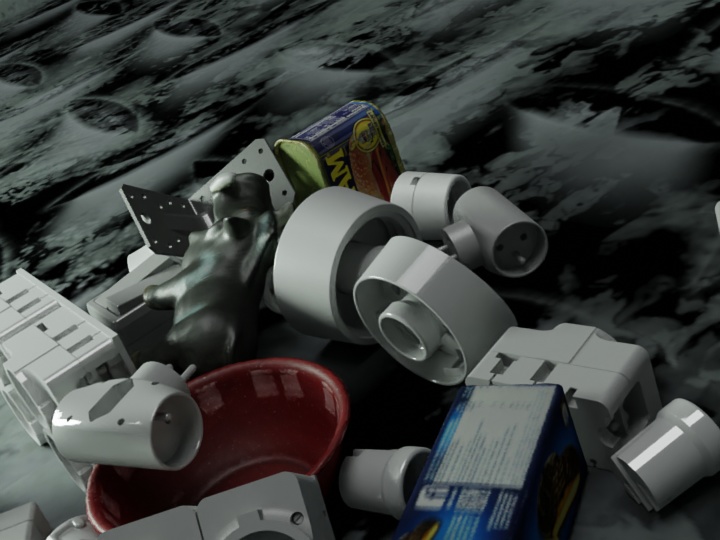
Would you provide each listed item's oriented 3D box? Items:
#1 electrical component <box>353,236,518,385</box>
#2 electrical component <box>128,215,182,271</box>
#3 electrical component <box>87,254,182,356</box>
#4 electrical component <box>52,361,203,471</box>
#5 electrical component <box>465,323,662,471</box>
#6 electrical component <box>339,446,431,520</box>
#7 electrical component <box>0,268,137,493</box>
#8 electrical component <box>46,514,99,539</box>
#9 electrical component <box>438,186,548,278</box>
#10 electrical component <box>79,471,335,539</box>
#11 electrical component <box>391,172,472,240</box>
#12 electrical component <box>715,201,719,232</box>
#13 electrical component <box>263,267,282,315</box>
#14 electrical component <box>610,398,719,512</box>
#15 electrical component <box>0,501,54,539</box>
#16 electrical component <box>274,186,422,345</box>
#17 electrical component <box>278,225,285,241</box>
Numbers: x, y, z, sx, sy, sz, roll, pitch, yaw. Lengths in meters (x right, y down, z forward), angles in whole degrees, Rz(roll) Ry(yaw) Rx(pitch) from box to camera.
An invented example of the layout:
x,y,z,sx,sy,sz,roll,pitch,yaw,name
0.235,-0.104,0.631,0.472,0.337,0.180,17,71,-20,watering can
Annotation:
x,y,z,sx,sy,sz,roll,pitch,yaw,name
0.047,0.023,0.676,0.099,0.099,0.064,13,50,48,electrical component
-0.161,-0.021,0.915,0.077,0.079,0.044,-20,28,1,electrical component
-0.166,0.034,0.840,0.096,0.061,0.062,-35,30,-24,electrical component
-0.125,0.080,0.625,0.077,0.043,0.079,-2,32,33,electrical component
0.114,0.067,0.595,0.089,0.050,0.056,7,39,42,electrical component
0.017,0.116,0.589,0.046,0.040,0.040,-4,32,41,electrical component
-0.206,0.078,0.742,0.060,0.105,0.186,-35,30,-23,electrical component
-0.147,0.170,0.603,0.048,0.048,0.062,-35,38,-25,electrical component
0.085,-0.021,0.782,0.079,0.043,0.077,-24,28,-6,electrical component
-0.084,0.160,0.505,0.150,0.089,0.061,-19,-15,4,electrical component
0.058,-0.050,0.842,0.047,0.055,0.055,3,36,32,electrical component
0.274,-0.004,0.567,0.150,0.089,0.061,-12,29,17,electrical component
-0.064,0.005,0.844,0.044,0.044,0.065,-28,23,-12,electrical component
0.153,0.093,0.534,0.046,0.040,0.040,-34,30,-12,electrical component
-0.210,0.183,0.617,0.066,0.047,0.076,-21,27,0,electrical component
0.000,0.000,0.740,0.060,0.108,0.108,14,44,40,electrical component
-0.087,-0.044,0.923,0.042,0.063,0.081,-28,28,-11,electrical component
